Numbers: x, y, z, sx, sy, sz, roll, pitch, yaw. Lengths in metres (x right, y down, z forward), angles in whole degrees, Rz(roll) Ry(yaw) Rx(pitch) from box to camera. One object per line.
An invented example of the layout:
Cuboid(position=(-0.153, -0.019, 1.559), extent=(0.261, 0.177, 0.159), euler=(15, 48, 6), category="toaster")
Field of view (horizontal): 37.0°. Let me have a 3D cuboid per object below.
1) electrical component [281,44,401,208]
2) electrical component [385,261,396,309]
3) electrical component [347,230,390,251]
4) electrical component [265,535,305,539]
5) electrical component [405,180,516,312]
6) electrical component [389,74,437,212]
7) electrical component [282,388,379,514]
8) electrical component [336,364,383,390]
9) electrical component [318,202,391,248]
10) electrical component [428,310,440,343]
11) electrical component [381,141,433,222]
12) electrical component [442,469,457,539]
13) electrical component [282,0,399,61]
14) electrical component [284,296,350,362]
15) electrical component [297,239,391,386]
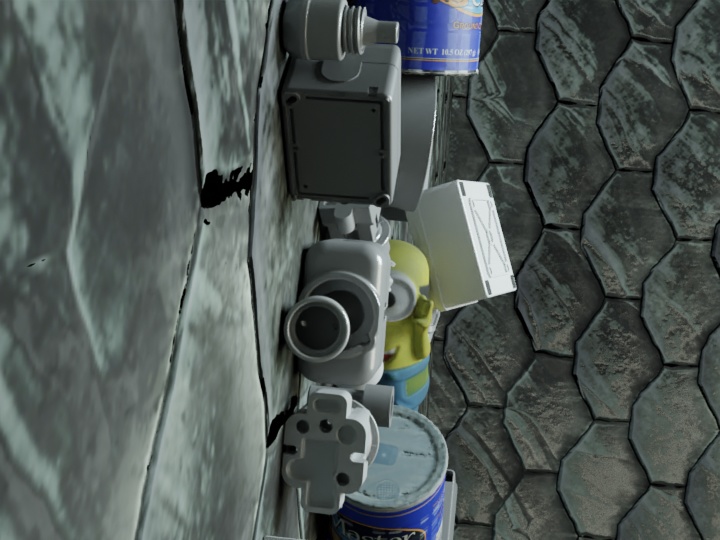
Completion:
Cuboid(position=(-0.008, -0.083, 0.632), extent=(0.096, 0.062, 0.061), euler=(88, 9, -45), category="electrical component")
Cuboid(position=(0.001, 0.026, 0.782), extent=(0.078, 0.040, 0.040), euler=(-58, 176, 6), category="electrical component")
Cuboid(position=(0.000, 0.000, 0.848), extent=(0.043, 0.043, 0.062), euler=(26, 71, -83), category="electrical component")
Cuboid(position=(-0.041, 0.205, 0.659), extent=(0.064, 0.042, 0.081), euler=(77, 20, -80), category="electrical component")
Cuboid(position=(0.093, -0.023, 0.978), extent=(0.109, 0.056, 0.108), euler=(-7, 82, -68), category="electrical component")
Cuboid(position=(0.019, -0.102, 0.834), extent=(0.108, 0.060, 0.108), euler=(-173, -90, -85), category="electrical component")
Cuboid(position=(-0.019, 0.116, 0.715), extent=(0.057, 0.058, 0.078), euler=(-20, 114, -80), category="electrical component")
Cuboid(position=(-0.005, 0.065, 0.845), extent=(0.055, 0.045, 0.045), euler=(84, 13, -57), category="electrical component")
Cuboid(position=(-0.004, -0.038, 0.780), extent=(0.066, 0.048, 0.055), euler=(-78, 163, -45), category="electrical component")
Cuboid(position=(0.035, 0.033, 1.026), extent=(0.113, 0.078, 0.057), euler=(-43, 134, -80), category="electrical component")
Cuboid(position=(0.037, -0.117, 1.021), extent=(0.108, 0.056, 0.108), euler=(83, 14, -61), category="electrical component")
Cuboid(position=(0.050, 0.277, 1.199), extent=(0.056, 0.109, 0.108), euler=(80, 16, -57), category="electrical component")
Cuboid(position=(-0.010, -0.131, 0.584), extent=(0.035, 0.061, 0.035), euler=(5, 90, -84), category="electrical component")
Cuboid(position=(-0.026, 0.035, 0.671), extent=(0.046, 0.040, 0.040), euler=(-77, 171, -88), category="electrical component")
Cuboid(position=(-0.011, 0.028, 0.726), extent=(0.059, 0.054, 0.095), euler=(-24, 119, -82), category="electrical component")
